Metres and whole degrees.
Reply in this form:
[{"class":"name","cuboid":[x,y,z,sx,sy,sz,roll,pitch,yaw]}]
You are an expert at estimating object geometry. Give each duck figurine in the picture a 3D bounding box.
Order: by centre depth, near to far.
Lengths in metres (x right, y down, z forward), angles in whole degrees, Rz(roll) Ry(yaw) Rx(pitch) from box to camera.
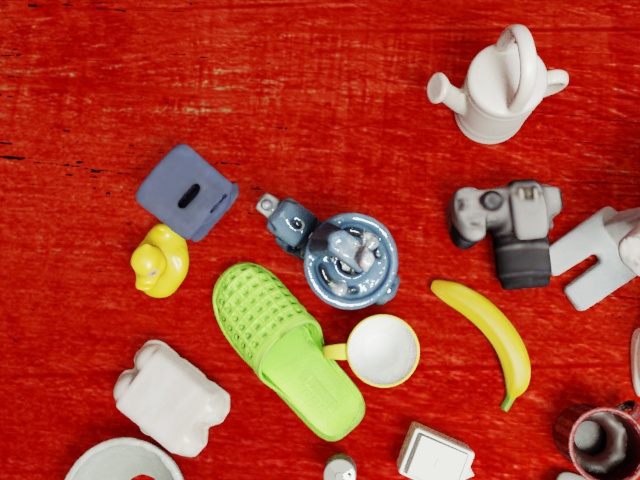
[{"class":"duck figurine","cuboid":[-0.227,0.025,0.785,0.077,0.086,0.104,9,82,5]}]

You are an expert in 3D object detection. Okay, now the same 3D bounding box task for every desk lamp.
[{"class":"desk lamp","cuboid":[0.401,-0.008,0.683,0.203,0.213,0.118,-35,81,-2]}]

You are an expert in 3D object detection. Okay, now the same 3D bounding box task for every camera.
[{"class":"camera","cuboid":[0.247,-0.004,0.750,0.143,0.101,0.137,-5,81,3]}]

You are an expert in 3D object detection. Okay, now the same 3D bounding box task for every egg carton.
[{"class":"egg carton","cuboid":[-0.198,0.212,0.764,0.150,0.069,0.107,35,85,8]}]

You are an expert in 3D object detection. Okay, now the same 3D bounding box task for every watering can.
[{"class":"watering can","cuboid":[0.228,-0.196,0.732,0.173,0.194,0.101,-28,81,0]}]

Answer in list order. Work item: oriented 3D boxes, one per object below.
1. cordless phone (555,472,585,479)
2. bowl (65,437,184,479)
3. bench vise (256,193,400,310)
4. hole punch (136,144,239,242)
[{"class":"cordless phone","cuboid":[0.345,0.347,0.650,0.147,0.185,0.094,20,84,7]},{"class":"bowl","cuboid":[-0.244,0.338,0.746,0.167,0.075,0.167,-1,82,4]},{"class":"bench vise","cuboid":[0.003,0.014,0.704,0.207,0.220,0.121,16,83,6]},{"class":"hole punch","cuboid":[-0.180,-0.064,0.792,0.101,0.091,0.109,38,86,8]}]
